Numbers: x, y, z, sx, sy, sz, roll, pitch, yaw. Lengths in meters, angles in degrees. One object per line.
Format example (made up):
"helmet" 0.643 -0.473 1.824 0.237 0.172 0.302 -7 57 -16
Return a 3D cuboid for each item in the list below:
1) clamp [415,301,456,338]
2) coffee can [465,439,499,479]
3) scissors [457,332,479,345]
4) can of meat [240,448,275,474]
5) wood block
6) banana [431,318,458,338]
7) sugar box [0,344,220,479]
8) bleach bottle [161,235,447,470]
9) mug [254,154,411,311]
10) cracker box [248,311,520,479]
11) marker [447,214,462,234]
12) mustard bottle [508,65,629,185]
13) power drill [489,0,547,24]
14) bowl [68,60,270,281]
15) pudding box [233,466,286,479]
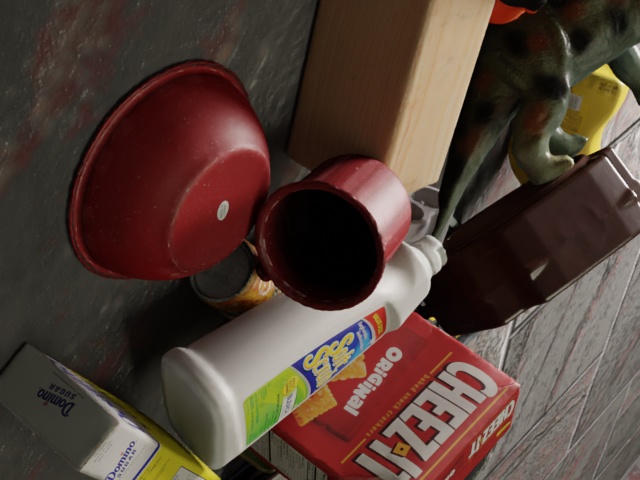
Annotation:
"clamp" 0.110 0.067 1.105 0.171 0.039 0.120 -46 123 -61
"coffee can" 0.075 0.163 0.945 0.102 0.140 0.103 -41 148 -33
"scissors" 0.180 0.124 1.333 0.202 0.016 0.096 -48 170 9
"can of meat" -0.030 0.148 0.972 0.083 0.057 0.102 -30 142 -45
"wood block" 0.055 -0.139 0.763 0.090 0.091 0.206 -25 139 -45
"banana" 0.167 0.075 1.243 0.197 0.037 0.069 -37 134 -35
"sugar box" -0.141 0.136 0.733 0.048 0.093 0.176 -51 153 -12
"bleach bottle" 0.001 0.063 0.797 0.250 0.068 0.103 -33 149 -28
"mug" 0.005 -0.004 0.737 0.117 0.093 0.081 -32 -173 32
"cracker box" 0.026 0.123 0.862 0.164 0.214 0.072 -40 149 -30
"marker" 0.129 -0.022 1.091 0.020 0.020 0.121 -55 153 -3
"mustard bottle" 0.248 -0.103 1.115 0.058 0.096 0.192 -37 148 -47
"power drill" 0.177 -0.260 0.783 0.187 0.057 0.184 -64 -174 -5
"bowl" -0.083 -0.031 0.692 0.161 0.055 0.162 -40 149 -30
"pudding box" -0.028 0.218 1.021 0.113 0.039 0.090 -35 -176 -39
